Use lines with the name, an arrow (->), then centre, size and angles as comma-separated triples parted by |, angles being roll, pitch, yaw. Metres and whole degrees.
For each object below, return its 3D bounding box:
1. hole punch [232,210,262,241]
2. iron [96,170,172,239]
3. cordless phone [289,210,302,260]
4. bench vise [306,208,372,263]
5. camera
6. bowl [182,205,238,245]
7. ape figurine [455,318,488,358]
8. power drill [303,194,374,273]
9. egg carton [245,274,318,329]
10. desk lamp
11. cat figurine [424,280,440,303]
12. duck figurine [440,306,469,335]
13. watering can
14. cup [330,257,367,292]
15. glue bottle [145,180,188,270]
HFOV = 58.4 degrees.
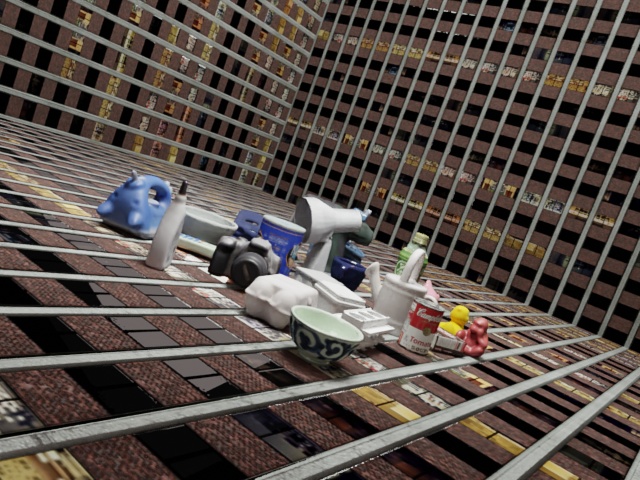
hole punch -> -0.205, -0.034, 1.705 | 0.109, 0.091, 0.101 | 20, 7, -4
iron -> -0.397, -0.087, 1.330 | 0.118, 0.141, 0.259 | 21, 7, 9
cordless phone -> -0.088, -0.038, 1.686 | 0.094, 0.185, 0.148 | 21, 7, 7
bench vise -> 0.060, -0.011, 1.767 | 0.207, 0.220, 0.121 | 20, 6, -2
camera -> -0.154, 0.043, 1.182 | 0.143, 0.101, 0.137 | 20, 6, -1
bowl -> -0.298, -0.029, 1.455 | 0.167, 0.075, 0.167 | 20, 6, -2
ape figurine -> 0.359, 0.223, 1.326 | 0.076, 0.092, 0.077 | 16, 8, -36
power drill -> 0.029, -0.002, 1.642 | 0.230, 0.208, 0.075 | 19, 7, -12
egg carton -> -0.067, 0.110, 1.038 | 0.107, 0.069, 0.151 | 22, 7, 17
desk lamp -> 0.014, 0.005, 1.516 | 0.204, 0.213, 0.117 | 17, 7, -29
cat figurine -> 0.271, 0.161, 1.452 | 0.067, 0.118, 0.128 | 25, 8, 34
duck figurine -> 0.341, 0.206, 1.434 | 0.077, 0.086, 0.105 | 24, 8, 32
watering can -> 0.180, 0.107, 1.276 | 0.173, 0.194, 0.101 | 21, 6, 2
cup -> 0.059, 0.100, 1.403 | 0.091, 0.095, 0.118 | 22, 7, 14
glue bottle -> -0.281, -0.031, 1.088 | 0.037, 0.173, 0.078 | 20, 6, -2
